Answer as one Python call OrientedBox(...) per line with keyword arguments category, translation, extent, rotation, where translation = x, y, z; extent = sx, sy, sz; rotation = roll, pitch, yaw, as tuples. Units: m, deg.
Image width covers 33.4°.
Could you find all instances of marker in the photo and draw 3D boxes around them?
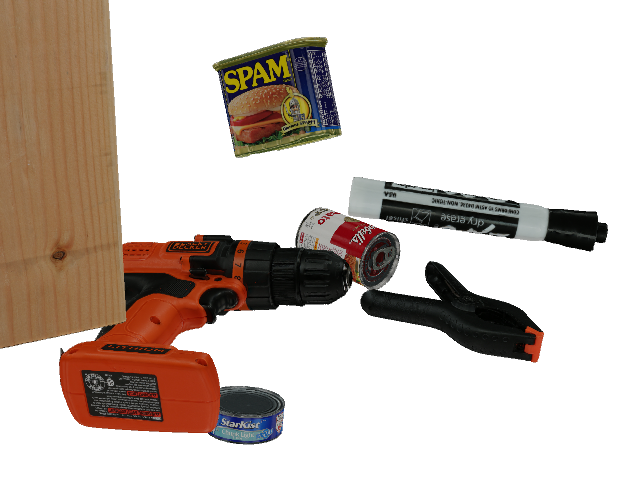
OrientedBox(category="marker", translation=(0.074, -0.012, 0.503), extent=(0.121, 0.020, 0.020), rotation=(8, 0, 3))

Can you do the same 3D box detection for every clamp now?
OrientedBox(category="clamp", translation=(0.137, 0.065, 1.012), extent=(0.172, 0.039, 0.120), rotation=(21, 34, 26))

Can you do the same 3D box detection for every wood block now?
OrientedBox(category="wood block", translation=(-0.172, -0.054, 0.610), extent=(0.090, 0.206, 0.090), rotation=(-11, 26, -27))

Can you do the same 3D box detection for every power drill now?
OrientedBox(category="power drill", translation=(-0.081, 0.056, 0.730), extent=(0.184, 0.057, 0.187), rotation=(-1, 25, 13))

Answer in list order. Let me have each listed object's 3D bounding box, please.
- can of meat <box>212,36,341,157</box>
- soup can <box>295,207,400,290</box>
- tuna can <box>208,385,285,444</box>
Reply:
OrientedBox(category="can of meat", translation=(-0.036, -0.122, 0.922), extent=(0.102, 0.084, 0.057), rotation=(-10, 3, 32))
OrientedBox(category="soup can", translation=(0.030, 0.008, 1.208), extent=(0.102, 0.068, 0.068), rotation=(23, 14, 38))
OrientedBox(category="tuna can", translation=(-0.081, 0.184, 1.129), extent=(0.086, 0.034, 0.086), rotation=(5, 12, -1))
